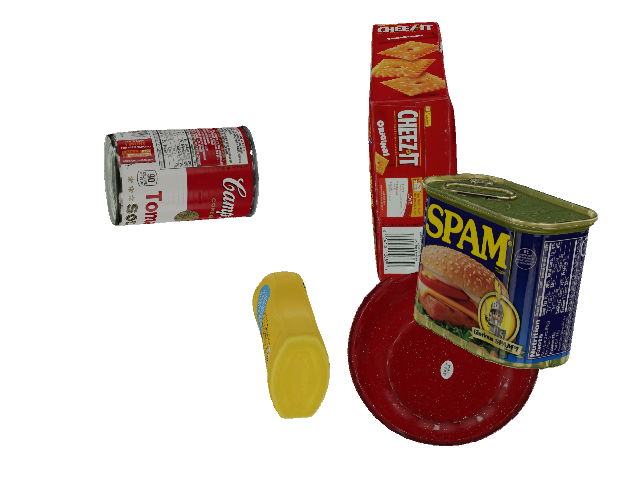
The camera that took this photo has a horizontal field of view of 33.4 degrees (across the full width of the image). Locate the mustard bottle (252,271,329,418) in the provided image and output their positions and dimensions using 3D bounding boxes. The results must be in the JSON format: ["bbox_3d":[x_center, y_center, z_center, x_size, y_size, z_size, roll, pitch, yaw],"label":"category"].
[{"bbox_3d":[-0.034,0.086,1.071,0.058,0.096,0.192,-3,28,-9],"label":"mustard bottle"}]

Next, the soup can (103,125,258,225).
[{"bbox_3d":[-0.102,-0.047,0.777,0.102,0.068,0.069,-5,1,-17],"label":"soup can"}]

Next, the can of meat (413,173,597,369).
[{"bbox_3d":[0.098,0.015,0.592,0.057,0.084,0.102,-7,20,-32],"label":"can of meat"}]

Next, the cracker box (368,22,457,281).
[{"bbox_3d":[0.082,-0.086,0.949,0.072,0.164,0.213,-2,27,6],"label":"cracker box"}]

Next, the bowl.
[{"bbox_3d":[0.101,0.098,0.873,0.162,0.162,0.055,0,7,6],"label":"bowl"}]
